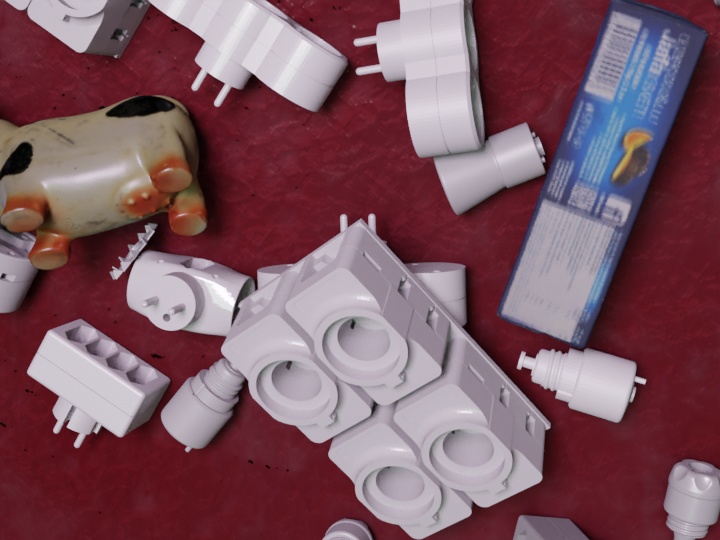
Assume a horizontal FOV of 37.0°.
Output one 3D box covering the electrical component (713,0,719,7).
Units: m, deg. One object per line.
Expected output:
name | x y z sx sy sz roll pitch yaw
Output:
electrical component | 0.237 -0.201 0.619 0.077 0.044 0.079 -12 95 15

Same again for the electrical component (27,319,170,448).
electrical component | -0.194 0.091 0.766 0.083 0.047 0.075 33 104 7

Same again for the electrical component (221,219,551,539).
electrical component | 0.017 0.075 0.662 0.105 0.060 0.186 -33 110 29

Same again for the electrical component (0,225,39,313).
electrical component | -0.258 -0.002 0.766 0.055 0.055 0.047 30 108 8

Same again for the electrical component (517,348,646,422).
electrical component | 0.139 0.069 0.684 0.078 0.040 0.040 17 102 11

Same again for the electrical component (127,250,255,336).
electrical component | -0.120 0.019 0.721 0.077 0.079 0.043 15 102 11

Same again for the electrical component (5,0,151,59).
electrical component | -0.211 -0.221 0.718 0.150 0.062 0.089 36 105 7

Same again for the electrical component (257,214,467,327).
electrical component | 0.000 0.000 0.702 0.138 0.052 0.073 0 98 13

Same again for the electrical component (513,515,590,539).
electrical component | 0.144 0.196 0.693 0.077 0.066 0.047 8 101 -17

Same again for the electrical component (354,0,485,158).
electrical component | 0.032 -0.137 0.663 0.074 0.052 0.138 -7 81 15

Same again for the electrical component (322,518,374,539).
electrical component | -0.012 0.193 0.728 0.035 0.061 0.035 2 98 13

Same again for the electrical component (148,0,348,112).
electrical component | -0.083 -0.143 0.702 0.138 0.052 0.073 36 105 6

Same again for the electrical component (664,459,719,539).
electrical component | 0.210 0.153 0.682 0.035 0.035 0.061 12 103 12

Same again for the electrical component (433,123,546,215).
electrical component | 0.084 -0.066 0.679 0.065 0.044 0.044 -21 93 11

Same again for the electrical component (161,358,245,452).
electrical component | -0.104 0.088 0.747 0.040 0.040 0.078 41 105 5
